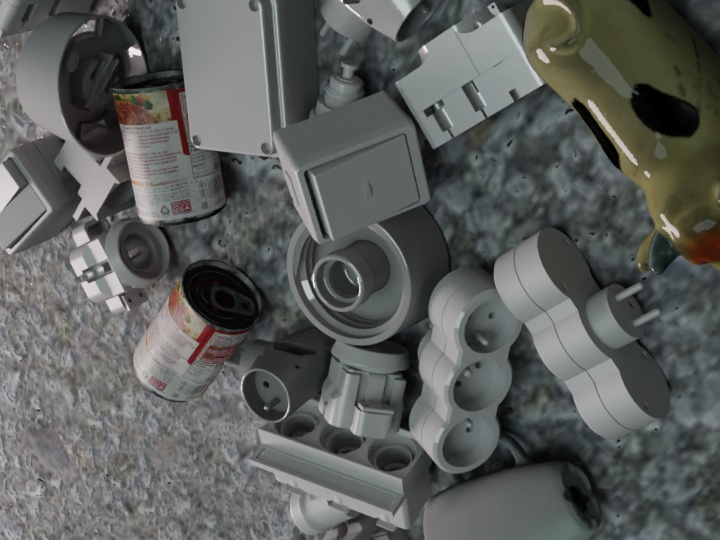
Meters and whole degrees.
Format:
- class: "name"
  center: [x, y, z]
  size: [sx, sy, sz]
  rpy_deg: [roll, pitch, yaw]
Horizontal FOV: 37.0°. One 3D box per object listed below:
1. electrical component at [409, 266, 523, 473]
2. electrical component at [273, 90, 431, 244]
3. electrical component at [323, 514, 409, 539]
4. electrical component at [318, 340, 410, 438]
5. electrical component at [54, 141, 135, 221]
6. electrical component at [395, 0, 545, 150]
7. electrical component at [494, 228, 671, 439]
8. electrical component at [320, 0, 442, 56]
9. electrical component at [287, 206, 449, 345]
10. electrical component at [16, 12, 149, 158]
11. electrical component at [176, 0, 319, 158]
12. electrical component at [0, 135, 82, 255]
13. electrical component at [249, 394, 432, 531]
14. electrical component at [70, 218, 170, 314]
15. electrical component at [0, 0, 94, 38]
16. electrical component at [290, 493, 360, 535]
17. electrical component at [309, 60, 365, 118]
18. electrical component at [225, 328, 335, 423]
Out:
- class: "electrical component"
  center: [0.064, 0.061, 0.735]
  size: [0.074, 0.052, 0.138]
  rpy_deg: [-135, 48, -56]
- class: "electrical component"
  center: [0.003, -0.066, 0.683]
  size: [0.061, 0.096, 0.061]
  rpy_deg: [-122, 12, -52]
- class: "electrical component"
  center: [-0.006, 0.231, 0.850]
  size: [0.078, 0.057, 0.058]
  rpy_deg: [-26, 95, 37]
- class: "electrical component"
  center: [0.004, 0.080, 0.771]
  size: [0.058, 0.078, 0.057]
  rpy_deg: [9, 99, -16]
- class: "electrical component"
  center: [-0.204, -0.081, 0.850]
  size: [0.063, 0.042, 0.081]
  rpy_deg: [48, 127, 11]
- class: "electrical component"
  center: [0.072, -0.122, 0.650]
  size: [0.089, 0.050, 0.055]
  rpy_deg: [-28, 95, 37]
- class: "electrical component"
  center: [0.151, 0.033, 0.666]
  size: [0.074, 0.052, 0.138]
  rpy_deg: [-34, 90, 38]
- class: "electrical component"
  center: [0.001, -0.171, 0.678]
  size: [0.077, 0.043, 0.079]
  rpy_deg: [44, 127, 9]
- class: "electrical component"
  center: [0.000, 0.000, 0.741]
  size: [0.108, 0.060, 0.108]
  rpy_deg: [12, 114, 28]
- class: "electrical component"
  center: [-0.199, -0.138, 0.787]
  size: [0.064, 0.099, 0.099]
  rpy_deg: [20, 120, 31]
- class: "electrical component"
  center: [-0.076, -0.138, 0.733]
  size: [0.078, 0.057, 0.113]
  rpy_deg: [10, 115, 29]
- class: "electrical component"
  center: [-0.277, -0.058, 0.893]
  size: [0.096, 0.061, 0.061]
  rpy_deg: [-36, 89, 38]
- class: "electrical component"
  center: [-0.009, 0.143, 0.805]
  size: [0.121, 0.078, 0.063]
  rpy_deg: [15, 133, 27]
- class: "electrical component"
  center: [-0.190, -0.009, 0.863]
  size: [0.057, 0.058, 0.078]
  rpy_deg: [-20, 99, 40]
- class: "electrical component"
  center: [-0.266, -0.251, 0.784]
  size: [0.150, 0.089, 0.061]
  rpy_deg: [47, 127, 6]
- class: "electrical component"
  center: [-0.026, 0.185, 0.855]
  size: [0.046, 0.040, 0.040]
  rpy_deg: [-26, 95, 33]
- class: "electrical component"
  center: [-0.014, -0.102, 0.720]
  size: [0.040, 0.040, 0.078]
  rpy_deg: [26, 122, 21]
- class: "electrical component"
  center: [-0.064, 0.074, 0.805]
  size: [0.079, 0.077, 0.043]
  rpy_deg: [12, 116, 28]
